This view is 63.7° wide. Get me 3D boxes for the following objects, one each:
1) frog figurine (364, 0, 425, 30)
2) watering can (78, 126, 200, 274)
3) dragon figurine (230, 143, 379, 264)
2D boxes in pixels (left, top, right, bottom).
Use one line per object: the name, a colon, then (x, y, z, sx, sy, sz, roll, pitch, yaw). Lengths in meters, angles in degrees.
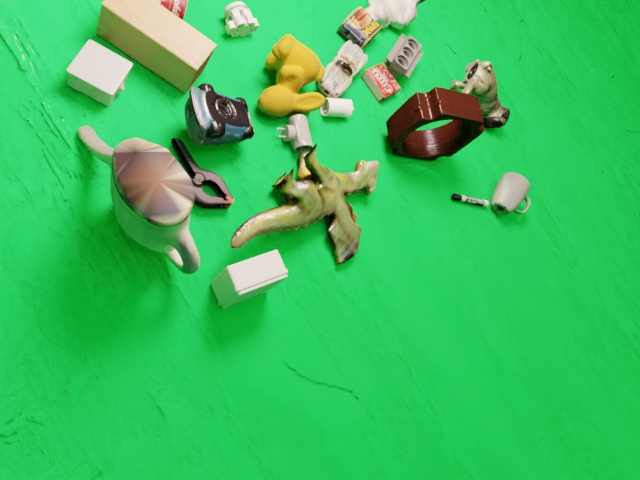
frog figurine: (0.193, -0.645, 1.444, 0.159, 0.124, 0.136, -45, 107, 2)
watering can: (-0.307, -0.093, 0.851, 0.105, 0.221, 0.349, -36, 85, -28)
dragon figurine: (0.003, -0.055, 1.084, 0.241, 0.121, 0.418, 46, 57, -15)
